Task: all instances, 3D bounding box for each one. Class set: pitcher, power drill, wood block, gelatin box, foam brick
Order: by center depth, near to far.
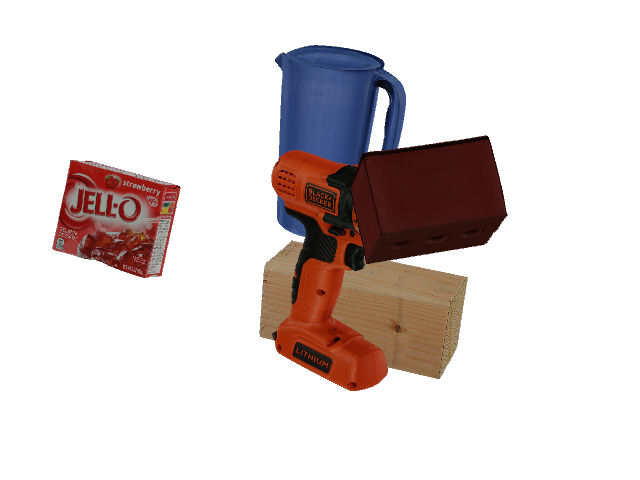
[{"bbox_3d":[0.062,-0.023,0.625,0.078,0.051,0.053,-9,-20,-10],"label":"foam brick"},{"bbox_3d":[-0.159,-0.018,0.825,0.089,0.073,0.030,16,7,20],"label":"gelatin box"},{"bbox_3d":[0.029,0.029,0.909,0.185,0.188,0.057,24,27,38],"label":"power drill"},{"bbox_3d":[0.046,0.074,1.173,0.206,0.091,0.090,12,22,17],"label":"wood block"},{"bbox_3d":[0.015,-0.127,1.407,0.144,0.243,0.149,-2,24,-18],"label":"pitcher"}]
